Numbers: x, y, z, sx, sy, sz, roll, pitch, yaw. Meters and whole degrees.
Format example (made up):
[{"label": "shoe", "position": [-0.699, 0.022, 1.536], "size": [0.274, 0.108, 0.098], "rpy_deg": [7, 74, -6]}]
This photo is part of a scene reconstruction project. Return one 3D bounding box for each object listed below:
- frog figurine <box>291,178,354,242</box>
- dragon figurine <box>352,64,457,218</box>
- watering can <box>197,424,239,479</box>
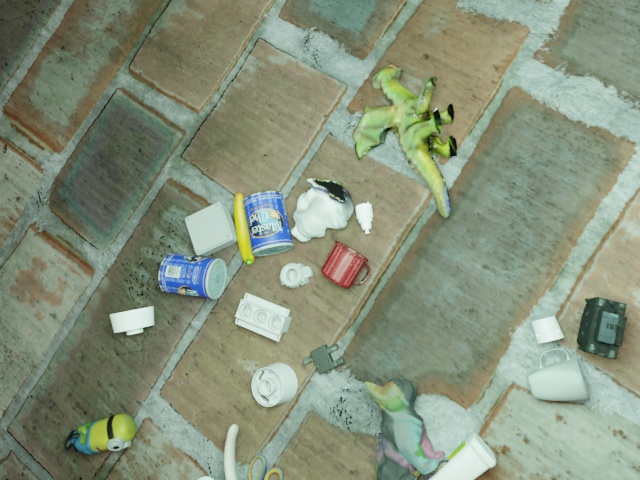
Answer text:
[{"label": "frog figurine", "position": [0.004, -0.063, 1.260], "size": [0.138, 0.125, 0.156], "rpy_deg": [26, 118, 7]}, {"label": "dragon figurine", "position": [0.194, -0.249, 1.250], "size": [0.242, 0.121, 0.414], "rpy_deg": [-5, 77, 32]}, {"label": "watering can", "position": [-0.217, 0.623, 1.173], "size": [0.226, 0.103, 0.346], "rpy_deg": [31, 96, 28]}]
